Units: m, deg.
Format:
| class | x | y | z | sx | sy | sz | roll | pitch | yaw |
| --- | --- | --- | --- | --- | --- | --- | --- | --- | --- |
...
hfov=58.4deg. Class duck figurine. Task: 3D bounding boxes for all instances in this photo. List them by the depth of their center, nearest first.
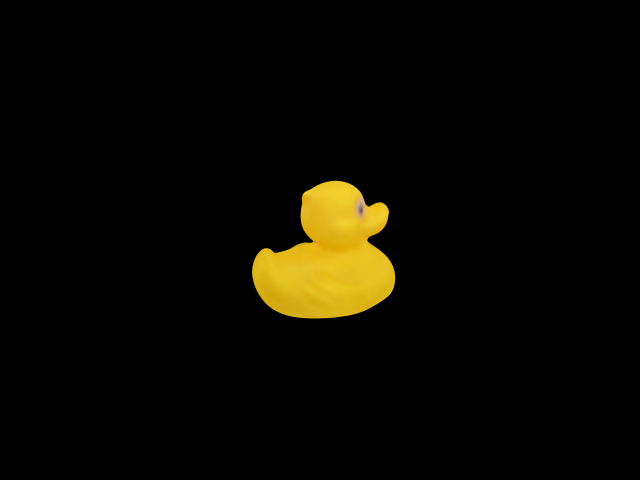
| class | x | y | z | sx | sy | sz | roll | pitch | yaw |
| --- | --- | --- | --- | --- | --- | --- | --- | --- | --- |
| duck figurine | 0.004 | 0.001 | 0.400 | 0.105 | 0.086 | 0.077 | -8 | 28 | -16 |
